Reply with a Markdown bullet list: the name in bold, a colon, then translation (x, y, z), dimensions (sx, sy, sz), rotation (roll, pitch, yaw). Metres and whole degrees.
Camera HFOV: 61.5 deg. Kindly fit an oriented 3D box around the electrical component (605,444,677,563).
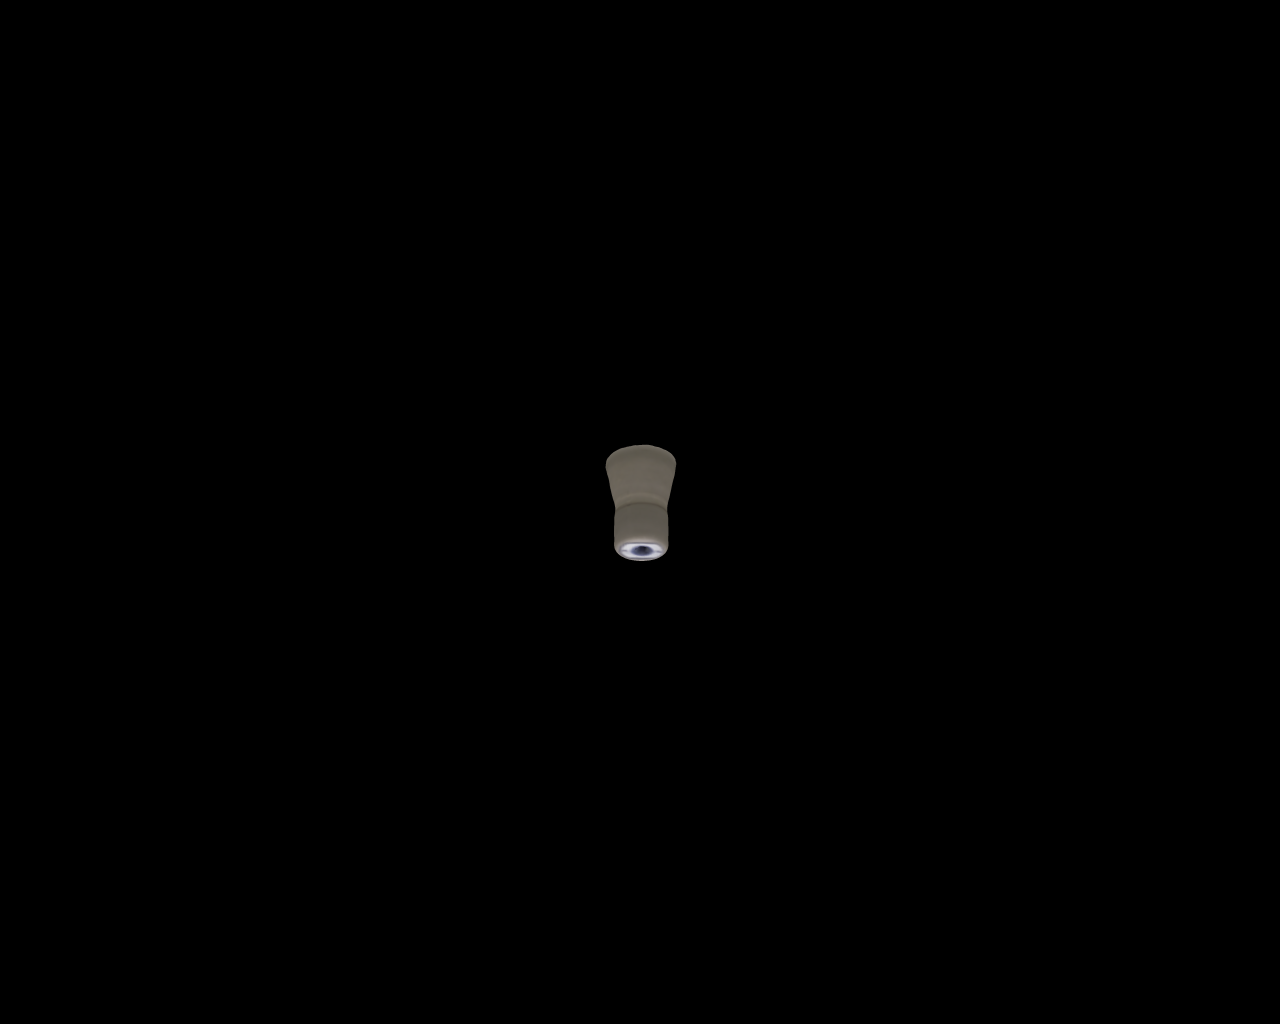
- **electrical component**: translation (0.001, -0.003, 0.650), dimensions (0.044, 0.065, 0.044), rotation (0, -28, 0)
